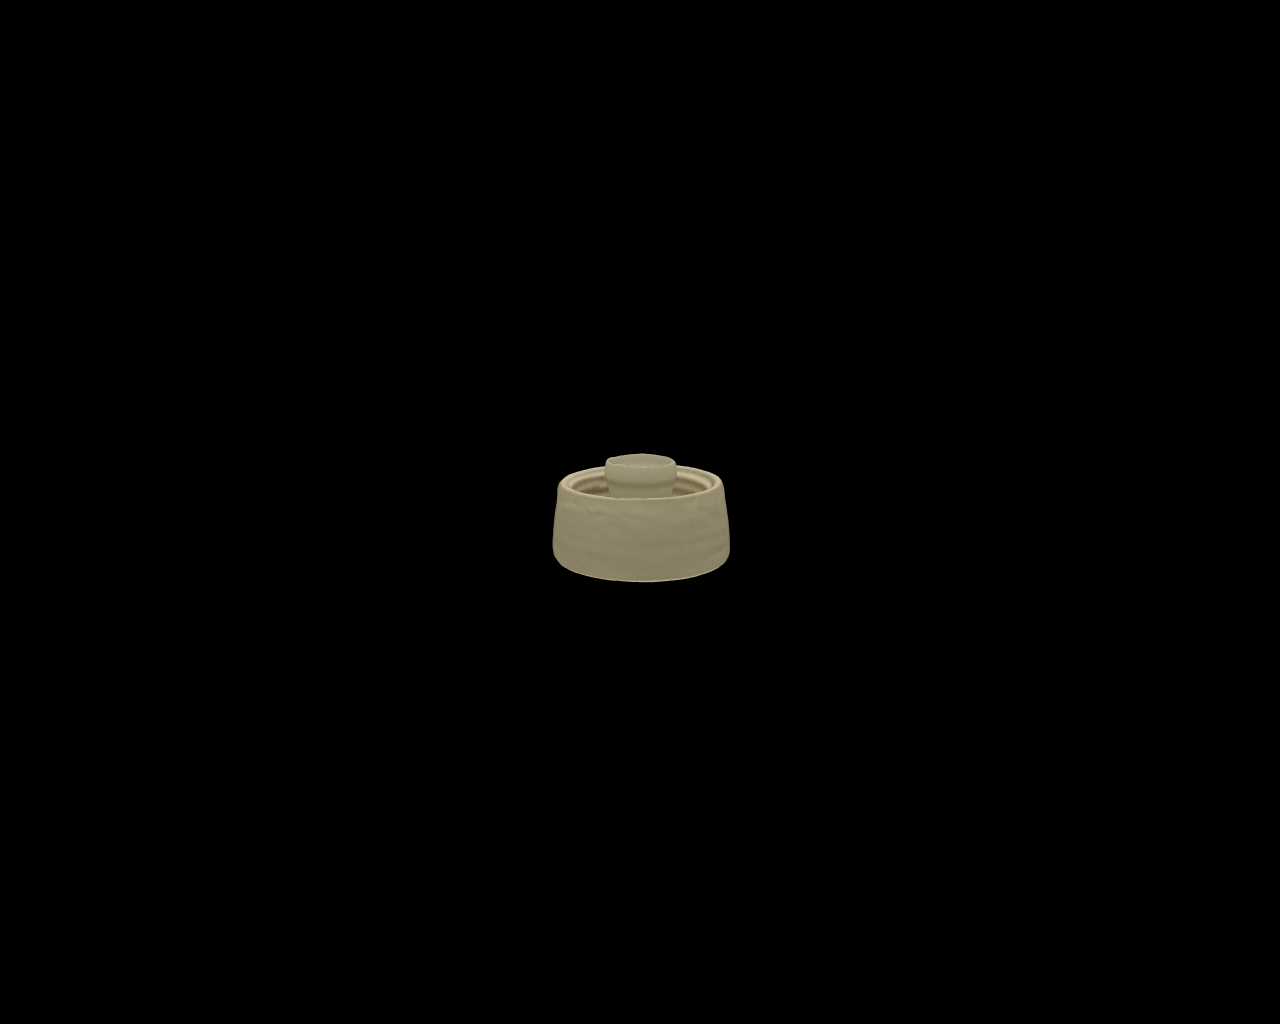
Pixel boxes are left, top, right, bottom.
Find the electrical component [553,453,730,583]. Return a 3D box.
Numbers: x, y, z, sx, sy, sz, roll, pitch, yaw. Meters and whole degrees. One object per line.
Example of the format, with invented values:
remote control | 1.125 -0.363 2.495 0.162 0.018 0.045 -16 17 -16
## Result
electrical component | 0.001 -0.003 0.650 0.108 0.060 0.108 0 15 0
